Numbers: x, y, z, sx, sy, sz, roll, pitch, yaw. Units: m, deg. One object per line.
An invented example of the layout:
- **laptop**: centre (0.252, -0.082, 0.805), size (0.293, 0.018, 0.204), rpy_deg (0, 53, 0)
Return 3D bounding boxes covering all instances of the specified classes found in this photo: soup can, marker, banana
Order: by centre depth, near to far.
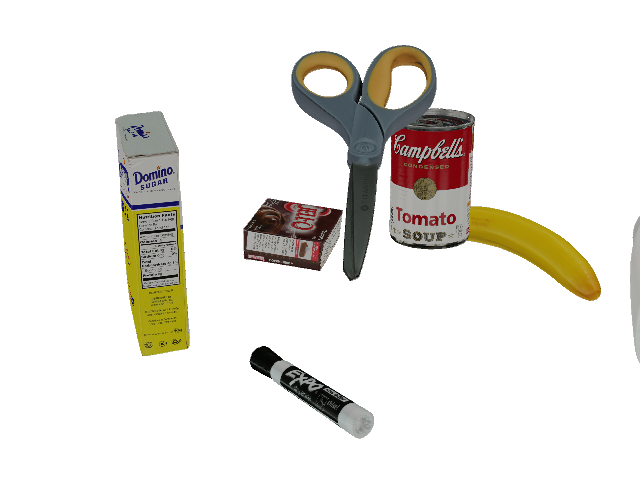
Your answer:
- **marker**: centre (-0.009, 0.100, 0.721), size (0.020, 0.020, 0.121), rpy_deg (0, 17, -39)
- **soup can**: centre (0.090, -0.051, 0.872), size (0.068, 0.102, 0.068), rpy_deg (0, 19, 0)
- **banana**: centre (0.186, 0.005, 1.038), size (0.198, 0.069, 0.037), rpy_deg (18, -28, 27)

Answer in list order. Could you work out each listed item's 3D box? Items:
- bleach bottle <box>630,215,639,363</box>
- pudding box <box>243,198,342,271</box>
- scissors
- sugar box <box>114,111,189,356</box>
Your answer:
- **bleach bottle**: centre (0.276, 0.020, 0.766), size (0.103, 0.068, 0.250), rpy_deg (6, 20, 15)
- **pudding box**: centre (-0.029, -0.008, 1.178), size (0.090, 0.039, 0.113), rpy_deg (8, 24, 9)
- **scissors**: centre (0.009, -0.055, 0.599), size (0.096, 0.016, 0.201), rpy_deg (14, 44, 16)
- **sugar box**: centre (-0.136, -0.006, 0.861), size (0.048, 0.176, 0.093), rpy_deg (-9, 28, -13)
